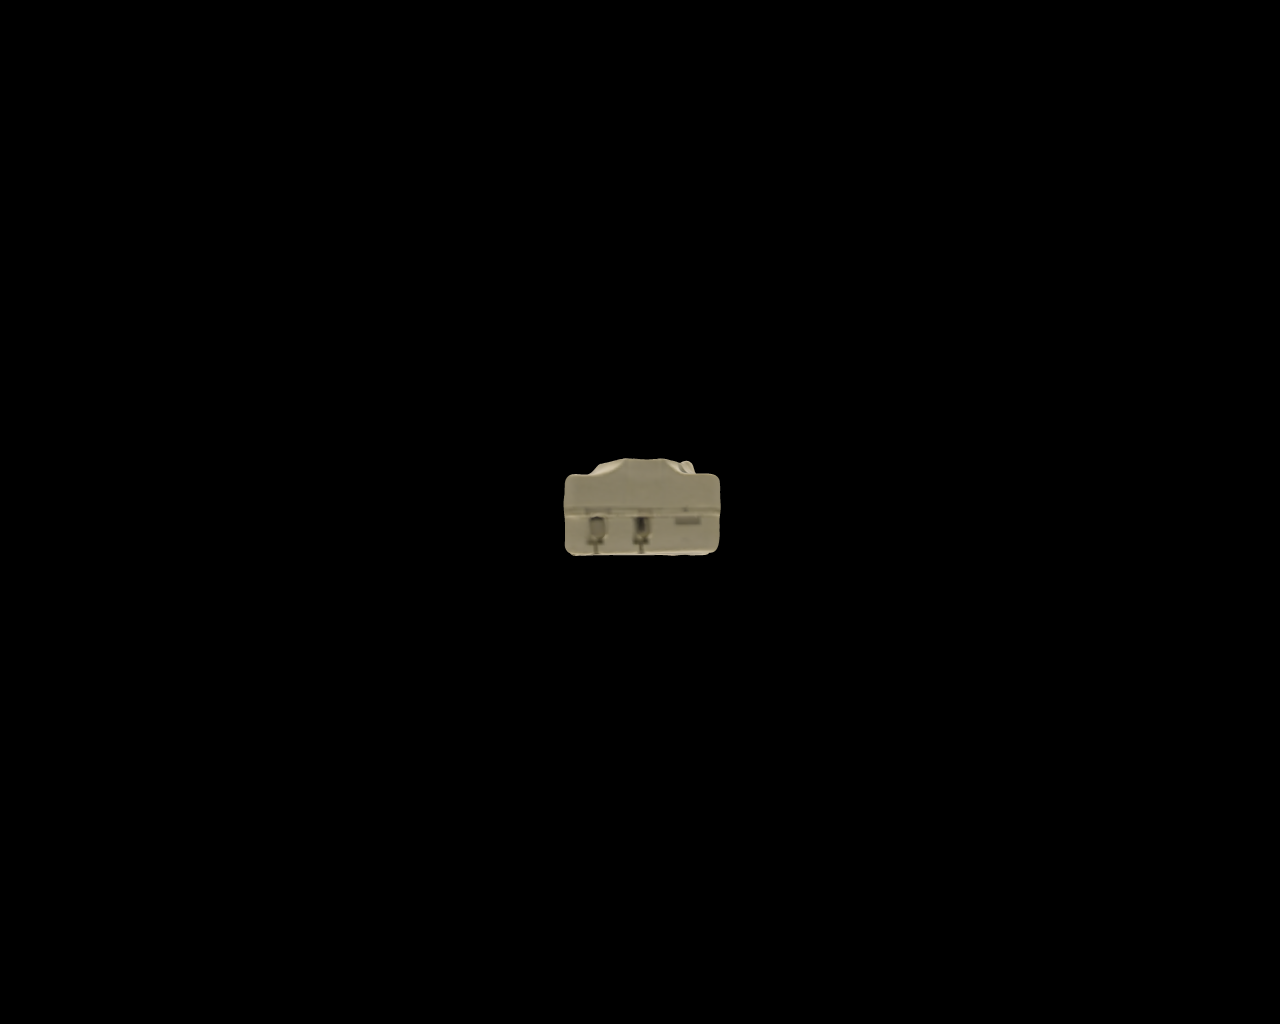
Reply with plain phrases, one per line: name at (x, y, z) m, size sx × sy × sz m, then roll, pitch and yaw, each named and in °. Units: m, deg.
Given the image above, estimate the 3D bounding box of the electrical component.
electrical component at (0.001, -0.003, 0.650) m, size 0.089 × 0.055 × 0.050 m, roll 0°, pitch -4°, yaw -2°
